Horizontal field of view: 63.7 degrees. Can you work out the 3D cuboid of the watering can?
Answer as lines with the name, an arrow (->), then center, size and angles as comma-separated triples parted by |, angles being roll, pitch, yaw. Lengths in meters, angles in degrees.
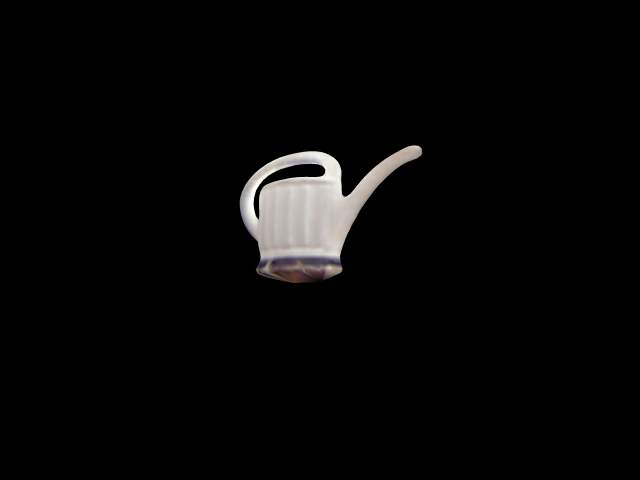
watering can -> 0.003, -0.043, 0.850 | 0.346, 0.226, 0.103 | -4, -10, 31
